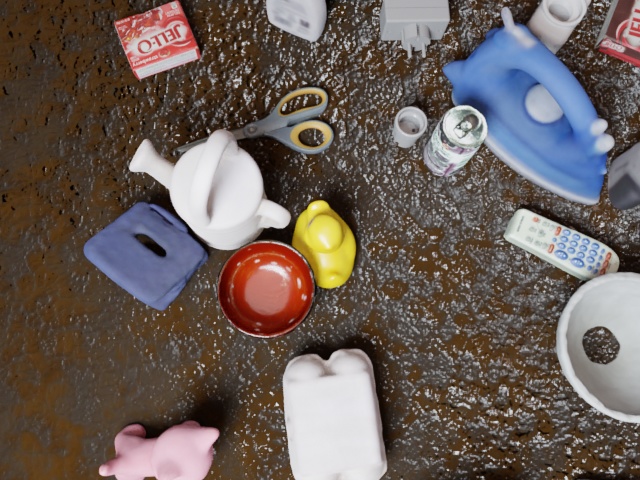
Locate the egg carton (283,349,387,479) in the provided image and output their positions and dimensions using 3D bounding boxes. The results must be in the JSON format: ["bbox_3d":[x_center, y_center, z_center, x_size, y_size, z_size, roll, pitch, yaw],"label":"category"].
[{"bbox_3d":[0.014,0.201,0.641,0.107,0.069,0.150,-8,79,-4],"label":"egg carton"}]

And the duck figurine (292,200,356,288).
[{"bbox_3d":[0.006,0.002,0.670,0.077,0.086,0.104,-12,80,-5],"label":"duck figurine"}]

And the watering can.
[{"bbox_3d":[-0.118,-0.055,0.620,0.173,0.194,0.101,0,79,-3],"label":"watering can"}]

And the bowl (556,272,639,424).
[{"bbox_3d":[0.347,0.124,0.670,0.167,0.074,0.167,1,79,-3],"label":"bowl"}]

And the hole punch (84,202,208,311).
[{"bbox_3d":[-0.196,0.013,0.656,0.108,0.091,0.101,37,80,5],"label":"hole punch"}]

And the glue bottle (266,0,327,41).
[{"bbox_3d":[-0.028,-0.307,0.685,0.078,0.173,0.037,26,79,3],"label":"glue bottle"}]

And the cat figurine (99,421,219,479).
[{"bbox_3d":[-0.164,0.229,0.601,0.128,0.117,0.067,-7,79,-4],"label":"cat figurine"}]

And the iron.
[{"bbox_3d":[0.274,-0.158,0.687,0.119,0.141,0.258,-40,83,-9],"label":"iron"}]

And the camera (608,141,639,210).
[{"bbox_3d":[0.437,-0.042,0.693,0.143,0.101,0.137,14,79,0],"label":"camera"}]
